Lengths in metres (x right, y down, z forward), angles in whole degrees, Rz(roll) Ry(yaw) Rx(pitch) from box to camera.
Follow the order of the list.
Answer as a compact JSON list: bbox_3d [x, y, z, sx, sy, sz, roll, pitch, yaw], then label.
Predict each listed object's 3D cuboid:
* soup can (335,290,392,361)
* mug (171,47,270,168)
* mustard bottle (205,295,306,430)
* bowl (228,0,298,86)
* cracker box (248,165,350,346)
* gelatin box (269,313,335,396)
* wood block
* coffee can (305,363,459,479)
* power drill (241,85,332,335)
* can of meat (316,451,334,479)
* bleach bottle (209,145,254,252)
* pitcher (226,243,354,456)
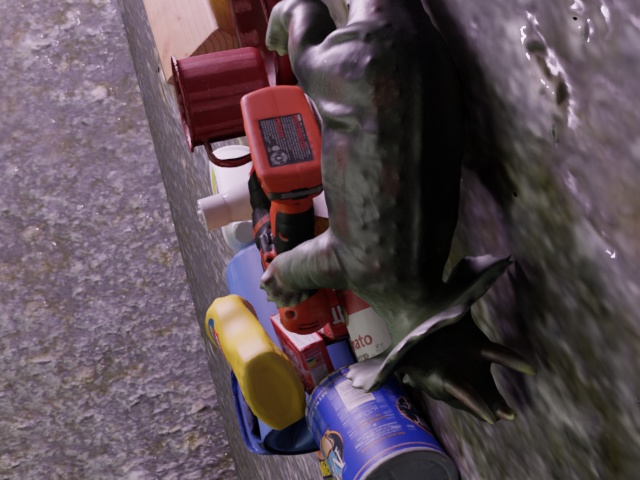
[{"bbox_3d":[0.052,0.056,0.919,0.068,0.068,0.102,130,122,-76],"label":"soup can"},{"bbox_3d":[-0.088,-0.124,1.000,0.093,0.081,0.117,108,148,-72],"label":"mug"},{"bbox_3d":[-0.077,0.110,1.109,0.096,0.058,0.192,64,171,-32],"label":"mustard bottle"},{"bbox_3d":[-0.043,-0.213,1.029,0.162,0.055,0.162,164,90,-78],"label":"bowl"},{"bbox_3d":[-0.007,0.001,1.108,0.164,0.072,0.214,131,121,-77],"label":"cracker box"},{"bbox_3d":[-0.015,0.117,1.075,0.089,0.030,0.073,40,152,59],"label":"gelatin box"},{"bbox_3d":[-0.133,-0.264,1.191,0.090,0.090,0.206,-41,52,29],"label":"wood block"},{"bbox_3d":[0.055,0.195,1.000,0.140,0.102,0.103,-124,21,-56],"label":"coffee can"},{"bbox_3d":[-0.030,-0.038,0.900,0.188,0.057,0.184,87,167,-52],"label":"power drill"},{"bbox_3d":[0.025,0.258,1.337,0.102,0.057,0.084,120,136,-73],"label":"can of meat"},{"bbox_3d":[-0.106,-0.051,1.397,0.251,0.068,0.102,-114,16,-73],"label":"bleach bottle"},{"bbox_3d":[-0.041,0.128,1.266,0.145,0.149,0.243,91,162,-57],"label":"pitcher"}]
